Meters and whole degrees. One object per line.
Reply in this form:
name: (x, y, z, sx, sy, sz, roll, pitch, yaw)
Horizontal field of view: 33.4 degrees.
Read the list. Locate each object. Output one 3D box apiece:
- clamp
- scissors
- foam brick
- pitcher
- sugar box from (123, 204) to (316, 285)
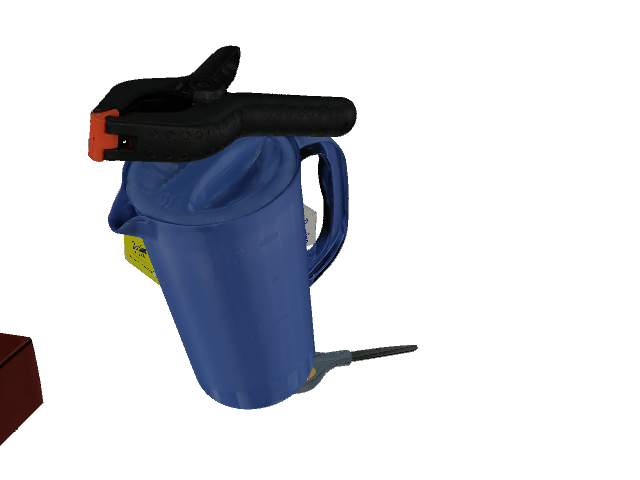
clamp: (-0.075, -0.085, 0.656, 0.171, 0.039, 0.120, -13, 30, -38)
scissors: (0.021, 0.143, 1.208, 0.201, 0.016, 0.096, 1, 25, -8)
foam brick: (-0.225, 0.100, 0.686, 0.053, 0.051, 0.078, 6, 29, 22)
pitcher: (-0.059, 0.021, 0.863, 0.149, 0.243, 0.145, 7, 47, 15)
sugar box: (-0.099, -0.006, 1.076, 0.175, 0.048, 0.093, -24, 39, -35)
